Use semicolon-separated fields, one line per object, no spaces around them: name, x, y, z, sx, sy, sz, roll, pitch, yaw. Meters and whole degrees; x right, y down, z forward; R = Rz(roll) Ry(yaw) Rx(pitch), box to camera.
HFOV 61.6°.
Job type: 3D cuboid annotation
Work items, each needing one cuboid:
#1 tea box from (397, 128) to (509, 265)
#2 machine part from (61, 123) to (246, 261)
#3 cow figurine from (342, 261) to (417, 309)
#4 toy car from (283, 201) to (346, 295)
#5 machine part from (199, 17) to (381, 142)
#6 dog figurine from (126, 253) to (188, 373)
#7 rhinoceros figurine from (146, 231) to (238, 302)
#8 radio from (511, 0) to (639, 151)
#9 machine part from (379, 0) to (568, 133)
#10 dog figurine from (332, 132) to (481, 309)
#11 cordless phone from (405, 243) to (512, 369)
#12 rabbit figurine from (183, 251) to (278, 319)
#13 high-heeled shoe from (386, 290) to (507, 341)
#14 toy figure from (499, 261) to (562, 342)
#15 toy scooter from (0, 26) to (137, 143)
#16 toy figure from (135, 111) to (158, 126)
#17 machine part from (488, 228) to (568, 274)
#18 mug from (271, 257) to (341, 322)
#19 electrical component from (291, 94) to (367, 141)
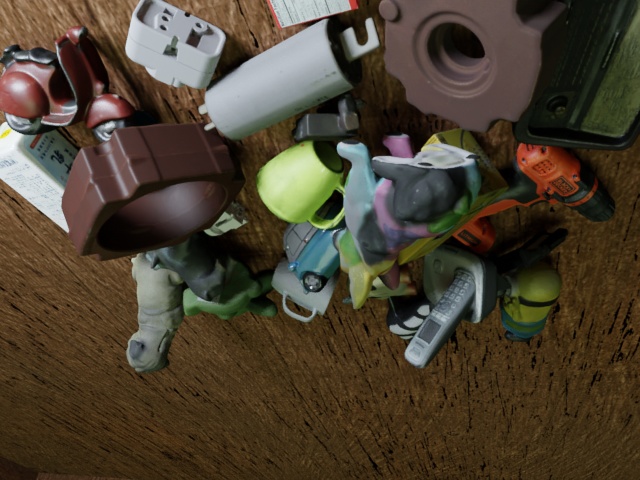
tea box;0.144;-0.053;0.694;0.068;0.098;0.169;-18;161;-38
machine part;-0.216;-0.062;0.698;0.201;0.087;0.201;-15;163;-41
cow figurine;0.087;0.058;0.851;0.127;0.085;0.194;-5;164;12
toy car;-0.002;-0.002;0.804;0.103;0.109;0.161;34;128;0
machine part;-0.042;-0.174;0.599;0.243;0.079;0.079;-16;137;29
dog figurine;-0.295;0.121;0.949;0.121;0.190;0.172;-3;140;15
rhinoceros figurine;-0.222;0.014;0.858;0.190;0.073;0.112;44;107;0
radio;0.268;-0.192;0.515;0.131;0.073;0.229;3;143;6
machine part;0.138;-0.184;0.508;0.179;0.056;0.179;32;153;19
dog figurine;0.091;-0.010;0.640;0.192;0.108;0.219;27;129;40
cordless phone;0.175;0.098;0.794;0.088;0.184;0.147;41;173;-24
rabbit figurine;-0.154;0.087;0.969;0.159;0.121;0.170;1;161;-1
high-heeled shoe;0.216;0.130;0.935;0.249;0.086;0.145;-4;129;41
toy figure;0.345;0.101;0.890;0.089;0.082;0.179;-11;136;7
toy scooter;-0.308;-0.188;0.635;0.184;0.075;0.135;11;128;11
toy figure;-0.260;-0.114;0.743;0.064;0.058;0.154;52;142;10
machine part;0.298;0.024;0.799;0.039;0.084;0.139;54;141;0
mug;-0.032;0.083;0.924;0.107;0.109;0.080;23;154;4
electrical component;0.012;-0.140;0.626;0.078;0.045;0.102;-2;-175;-12
